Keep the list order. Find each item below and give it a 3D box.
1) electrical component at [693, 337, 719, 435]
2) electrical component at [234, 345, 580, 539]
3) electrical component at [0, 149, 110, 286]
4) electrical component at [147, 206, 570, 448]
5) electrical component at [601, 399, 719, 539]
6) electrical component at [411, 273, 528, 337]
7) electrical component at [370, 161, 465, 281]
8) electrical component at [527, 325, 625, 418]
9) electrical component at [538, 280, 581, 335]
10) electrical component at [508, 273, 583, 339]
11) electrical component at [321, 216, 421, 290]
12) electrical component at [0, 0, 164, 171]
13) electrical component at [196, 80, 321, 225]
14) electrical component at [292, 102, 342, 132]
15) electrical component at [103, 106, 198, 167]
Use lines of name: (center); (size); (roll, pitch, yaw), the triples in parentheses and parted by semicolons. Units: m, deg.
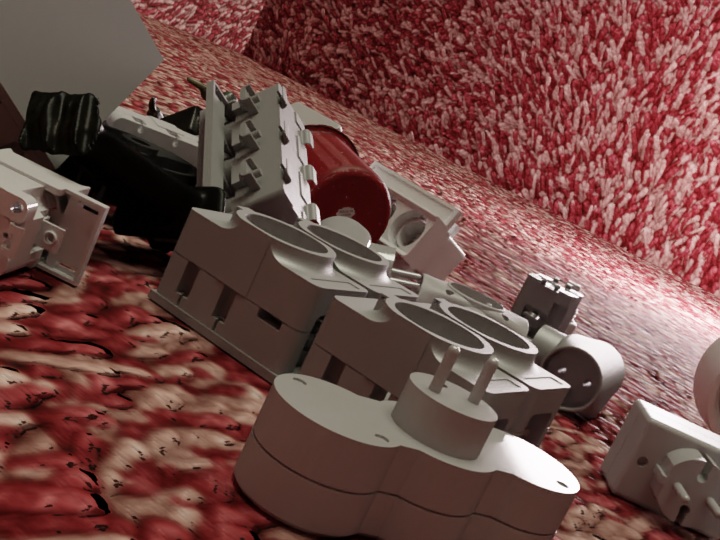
electrical component: (0.313, 0.099, 0.817); (0.108, 0.108, 0.060); (26, 16, 4)
electrical component: (0.028, 0.063, 0.407); (0.138, 0.073, 0.052); (19, 12, -30)
electrical component: (-0.164, -0.026, 0.498); (0.081, 0.042, 0.064); (25, 14, 4)
electrical component: (0.001, 0.032, 0.540); (0.186, 0.060, 0.105); (31, 12, 29)
electrical component: (0.174, 0.113, 0.576); (0.066, 0.047, 0.076); (25, 10, -1)
electrical component: (0.068, 0.040, 0.698); (0.077, 0.044, 0.079); (24, 11, -4)
electrical component: (0.030, -0.036, 0.929); (0.121, 0.078, 0.063); (36, -7, 46)
electrical component: (0.138, 0.064, 0.743); (0.079, 0.044, 0.077); (29, 11, 22)
electrical component: (0.162, 0.038, 0.880); (0.035, 0.061, 0.035); (24, 10, -5)
electrical component: (0.138, 0.037, 0.825); (0.042, 0.063, 0.081); (28, 11, 22)
electrical component: (0.000, 0.000, 0.693); (0.079, 0.044, 0.077); (12, 19, 1)
electrical component: (-0.188, -0.121, 0.623); (0.089, 0.062, 0.150); (62, 28, -25)
electrical component: (-0.066, -0.063, 0.686); (0.121, 0.063, 0.078); (-97, 161, -48)
electrical component: (-0.066, -0.099, 0.953); (0.100, 0.100, 0.048); (37, -28, 53)
electrical component: (-0.147, -0.078, 0.774); (0.089, 0.050, 0.056); (20, 12, -27)
